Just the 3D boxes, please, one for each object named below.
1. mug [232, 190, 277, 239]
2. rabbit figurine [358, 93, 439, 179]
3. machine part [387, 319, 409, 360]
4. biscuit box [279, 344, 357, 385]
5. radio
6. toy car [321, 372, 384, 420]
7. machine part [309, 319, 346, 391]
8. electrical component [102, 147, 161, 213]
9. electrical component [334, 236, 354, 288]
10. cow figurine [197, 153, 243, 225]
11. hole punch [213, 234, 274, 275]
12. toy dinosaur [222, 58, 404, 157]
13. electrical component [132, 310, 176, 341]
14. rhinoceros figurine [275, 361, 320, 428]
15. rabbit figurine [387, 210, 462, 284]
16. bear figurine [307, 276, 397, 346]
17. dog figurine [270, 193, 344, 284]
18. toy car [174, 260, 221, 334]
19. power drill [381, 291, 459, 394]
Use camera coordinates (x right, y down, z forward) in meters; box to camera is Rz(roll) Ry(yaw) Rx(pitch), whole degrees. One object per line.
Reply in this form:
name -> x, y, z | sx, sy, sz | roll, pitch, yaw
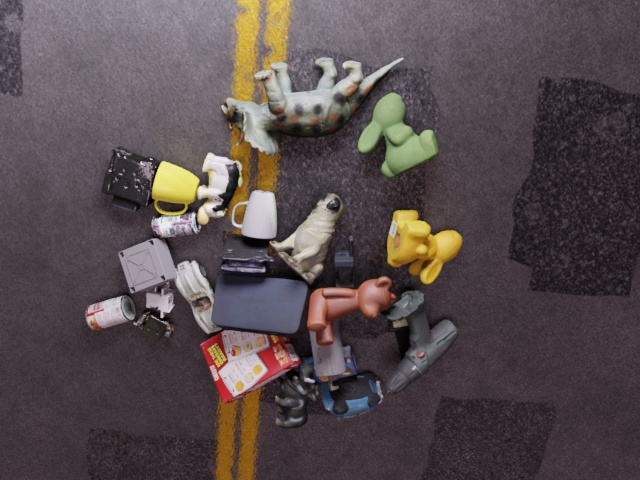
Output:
mug -> -0.150, -0.064, 1.265 | 0.110, 0.081, 0.107 | 11, 99, 7
rabbit figurine -> 0.165, -0.231, 1.186 | 0.159, 0.121, 0.170 | -24, 89, 17
machine part -> 0.219, 0.247, 1.377 | 0.084, 0.039, 0.138 | -16, 106, -1
biscuit box -> -0.006, 0.335, 1.404 | 0.203, 0.059, 0.062 | -16, 109, 9
radio -> -0.140, 0.158, 1.290 | 0.230, 0.073, 0.131 | 4, 71, 13
toy car -> 0.082, 0.416, 1.417 | 0.162, 0.109, 0.102 | -6, 133, -7
machine part -> 0.014, 0.248, 1.331 | 0.079, 0.079, 0.243 | -8, 83, 5
electrical component -> -0.440, -0.136, 1.258 | 0.115, 0.058, 0.134 | 18, 109, -1
electrical component -> 0.059, 0.052, 1.293 | 0.048, 0.075, 0.119 | -3, 114, 3
cow figurine -> -0.235, -0.110, 1.256 | 0.098, 0.068, 0.167 | 10, 111, -8
hole punch -> -0.176, 0.051, 1.287 | 0.142, 0.116, 0.092 | 6, 118, 1
toy dinosaur -> -0.018, -0.285, 1.161 | 0.405, 0.131, 0.191 | -4, 122, -1
electrical component -> -0.428, 0.221, 1.390 | 0.102, 0.045, 0.078 | 35, 106, -10
rhinoceros figurine -> -0.058, 0.394, 1.357 | 0.112, 0.073, 0.190 | 9, 111, 0
rabbit figurine -> 0.252, 0.019, 1.256 | 0.173, 0.122, 0.162 | 2, 105, -19
bear figurine -> 0.077, 0.160, 1.239 | 0.196, 0.132, 0.120 | -5, 144, 10
dog figurine -> -0.001, -0.003, 1.277 | 0.190, 0.172, 0.121 | -44, 65, -9
toy car -> -0.300, 0.143, 1.351 | 0.073, 0.056, 0.201 | -22, 108, 10
power drill -> 0.224, 0.241, 1.305 | 0.232, 0.086, 0.207 | -34, 109, -14
